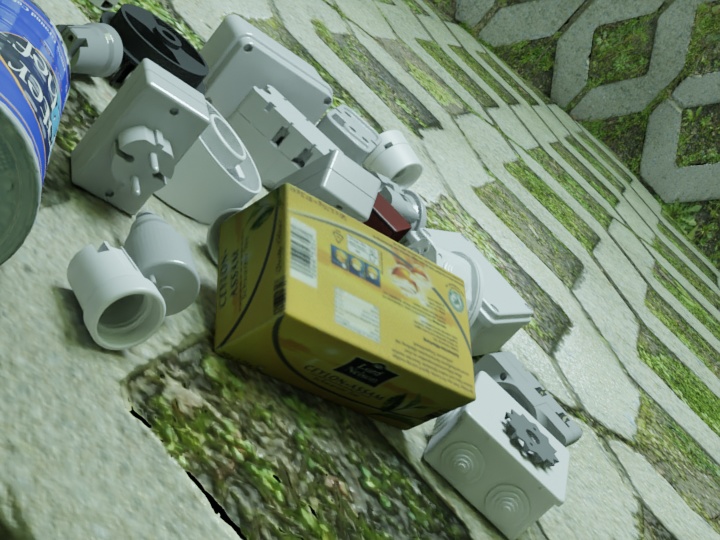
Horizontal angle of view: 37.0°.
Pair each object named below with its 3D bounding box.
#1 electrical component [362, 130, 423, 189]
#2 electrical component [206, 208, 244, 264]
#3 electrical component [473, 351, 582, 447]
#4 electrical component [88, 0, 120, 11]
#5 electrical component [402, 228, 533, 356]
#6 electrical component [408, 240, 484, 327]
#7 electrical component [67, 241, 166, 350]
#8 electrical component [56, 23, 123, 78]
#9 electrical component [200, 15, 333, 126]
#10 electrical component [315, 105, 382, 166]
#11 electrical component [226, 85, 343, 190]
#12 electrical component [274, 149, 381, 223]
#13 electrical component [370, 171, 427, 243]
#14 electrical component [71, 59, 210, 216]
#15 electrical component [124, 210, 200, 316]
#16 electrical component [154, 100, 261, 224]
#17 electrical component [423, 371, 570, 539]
[{"bbox_3d":[0.035,-0.114,1.151,0.055,0.055,0.047,11,40,-58],"label":"electrical component"},{"bbox_3d":[-0.057,-0.009,0.741,0.079,0.044,0.077,46,19,11],"label":"electrical component"},{"bbox_3d":[0.118,0.111,0.824,0.089,0.050,0.056,49,19,18],"label":"electrical component"},{"bbox_3d":[-0.218,-0.296,0.942,0.078,0.113,0.057,34,23,-25],"label":"electrical component"},{"bbox_3d":[0.086,0.020,0.952,0.108,0.056,0.109,49,19,19],"label":"electrical component"},{"bbox_3d":[0.056,0.018,0.860,0.051,0.080,0.080,23,26,-34],"label":"electrical component"},{"bbox_3d":[-0.128,0.012,0.556,0.040,0.040,0.046,22,21,-47],"label":"electrical component"},{"bbox_3d":[-0.204,-0.161,0.788,0.040,0.040,0.046,47,25,12],"label":"electrical component"},{"bbox_3d":[-0.090,-0.164,0.967,0.113,0.078,0.057,29,20,-37],"label":"electrical component"},{"bbox_3d":[-0.023,-0.114,1.023,0.054,0.059,0.095,42,18,-3],"label":"electrical component"},{"bbox_3d":[-0.068,-0.105,0.913,0.089,0.055,0.050,43,18,2],"label":"electrical component"},{"bbox_3d":[-0.035,-0.038,0.818,0.047,0.083,0.075,34,58,-25],"label":"electrical component"},{"bbox_3d":[0.024,-0.051,0.983,0.057,0.058,0.078,20,29,-45],"label":"electrical component"},{"bbox_3d":[-0.134,-0.072,0.659,0.047,0.083,0.075,31,21,-32],"label":"electrical component"},{"bbox_3d":[-0.117,-0.008,0.618,0.040,0.040,0.078,29,23,-37],"label":"electrical component"},{"bbox_3d":[-0.120,-0.079,0.774,0.099,0.064,0.099,52,13,-18],"label":"electrical component"},{"bbox_3d":[0.095,0.127,0.741,0.100,0.048,0.100,43,18,1],"label":"electrical component"}]
